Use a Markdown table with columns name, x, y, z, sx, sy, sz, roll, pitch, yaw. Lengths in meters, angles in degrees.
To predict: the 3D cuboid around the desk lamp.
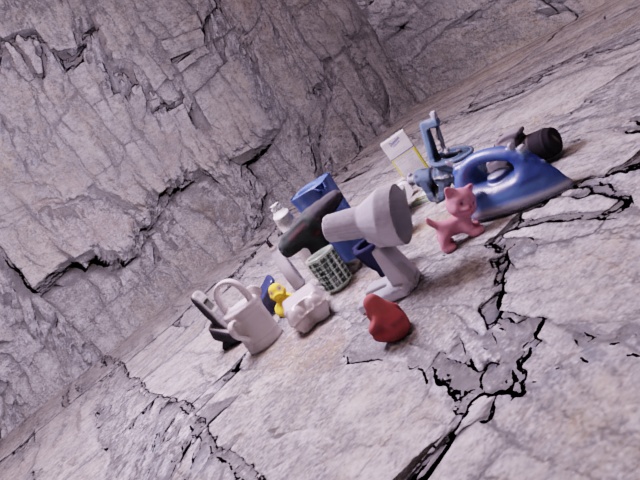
| name | x | y | z | sx | sy | sz | roll | pitch | yaw |
| --- | --- | --- | --- | --- | --- | --- | --- | --- | --- |
| desk lamp | 0.113 | 0.013 | 1.144 | 0.202 | 0.214 | 0.118 | -29 | 13 | 32 |

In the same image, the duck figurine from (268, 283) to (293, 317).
| name | x | y | z | sx | sy | sz | roll | pitch | yaw |
| --- | --- | --- | --- | --- | --- | --- | --- | --- | --- |
| duck figurine | -0.105 | 0.154 | 1.556 | 0.077 | 0.086 | 0.104 | -35 | 11 | 4 |

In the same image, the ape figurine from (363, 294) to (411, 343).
| name | x | y | z | sx | sy | sz | roll | pitch | yaw |
| --- | --- | --- | --- | --- | --- | --- | --- | --- | --- |
| ape figurine | 0.108 | 0.130 | 0.990 | 0.078 | 0.092 | 0.076 | -40 | 12 | -18 |

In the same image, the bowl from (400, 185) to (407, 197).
| name | x | y | z | sx | sy | sz | roll | pitch | yaw |
| --- | --- | --- | --- | --- | --- | --- | --- | --- | --- |
| bowl | 0.194 | -0.085 | 1.679 | 0.167 | 0.075 | 0.167 | -34 | 11 | 8 |

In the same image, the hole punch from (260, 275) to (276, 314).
| name | x | y | z | sx | sy | sz | roll | pitch | yaw |
| --- | --- | --- | --- | --- | --- | --- | --- | --- | --- |
| hole punch | -0.153 | 0.163 | 1.650 | 0.101 | 0.091 | 0.108 | -38 | 11 | -9 |

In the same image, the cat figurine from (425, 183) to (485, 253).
| name | x | y | z | sx | sy | sz | roll | pitch | yaw |
| --- | --- | --- | --- | --- | --- | --- | --- | --- | --- |
| cat figurine | 0.278 | -0.055 | 1.184 | 0.127 | 0.118 | 0.067 | -34 | 11 | 11 |

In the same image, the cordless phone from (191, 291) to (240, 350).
| name | x | y | z | sx | sy | sz | roll | pitch | yaw |
| --- | --- | --- | --- | --- | --- | --- | --- | --- | --- |
| cordless phone | -0.281 | 0.202 | 1.625 | 0.094 | 0.185 | 0.147 | -33 | 12 | 16 |

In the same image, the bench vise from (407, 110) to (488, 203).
| name | x | y | z | sx | sy | sz | roll | pitch | yaw |
| --- | --- | --- | --- | --- | --- | --- | --- | --- | --- |
| bench vise | 0.304 | -0.216 | 1.510 | 0.207 | 0.220 | 0.121 | -32 | 12 | 20 |

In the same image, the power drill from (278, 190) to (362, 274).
| name | x | y | z | sx | sy | sz | roll | pitch | yaw |
| --- | --- | --- | --- | --- | --- | --- | --- | --- | --- |
| power drill | 0.014 | 0.005 | 1.494 | 0.229 | 0.208 | 0.076 | -32 | 12 | 20 |

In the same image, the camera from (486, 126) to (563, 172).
| name | x | y | z | sx | sy | sz | roll | pitch | yaw |
| --- | --- | --- | --- | --- | --- | --- | --- | --- | --- |
| camera | 0.462 | -0.203 | 1.293 | 0.136 | 0.101 | 0.143 | -22 | 18 | 51 |

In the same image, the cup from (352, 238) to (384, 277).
| name | x | y | z | sx | sy | sz | roll | pitch | yaw |
| --- | --- | --- | --- | --- | --- | --- | --- | --- | --- |
| cup | 0.128 | 0.040 | 1.300 | 0.092 | 0.095 | 0.117 | -43 | 13 | -32 |

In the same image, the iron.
| name | x | y | z | sx | sy | sz | roll | pitch | yaw |
| --- | --- | --- | --- | --- | --- | --- | --- | --- | --- |
| iron | 0.373 | -0.136 | 1.173 | 0.119 | 0.141 | 0.257 | -43 | 13 | -32 |

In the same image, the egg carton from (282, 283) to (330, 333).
| name | x | y | z | sx | sy | sz | roll | pitch | yaw |
| --- | --- | --- | --- | --- | --- | --- | --- | --- | --- |
| egg carton | -0.034 | 0.160 | 1.356 | 0.107 | 0.069 | 0.150 | -36 | 11 | -3 |

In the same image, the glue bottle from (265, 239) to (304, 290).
| name | x | y | z | sx | sy | sz | roll | pitch | yaw |
| --- | --- | --- | --- | --- | --- | --- | --- | --- | --- |
| glue bottle | -0.109 | 0.067 | 1.704 | 0.037 | 0.173 | 0.078 | -35 | 11 | 5 |

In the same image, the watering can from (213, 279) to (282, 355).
| name | x | y | z | sx | sy | sz | roll | pitch | yaw |
| --- | --- | --- | --- | --- | --- | --- | --- | --- | --- |
| watering can | -0.189 | 0.177 | 1.427 | 0.101 | 0.194 | 0.173 | -35 | 11 | 6 |
